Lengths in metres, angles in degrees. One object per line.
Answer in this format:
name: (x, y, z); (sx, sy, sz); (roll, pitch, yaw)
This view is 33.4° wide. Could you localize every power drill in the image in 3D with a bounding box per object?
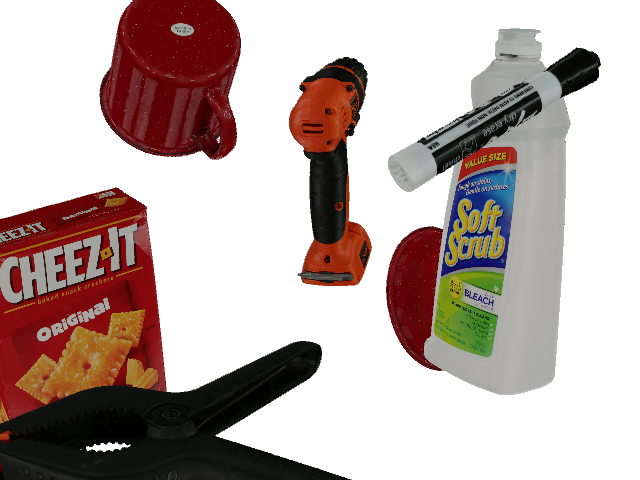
power drill: (0.014, -0.066, 0.983); (0.057, 0.188, 0.184); (1, 23, 14)

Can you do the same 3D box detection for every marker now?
marker: (0.085, -0.059, 0.507); (0.121, 0.020, 0.020); (-31, 10, -17)

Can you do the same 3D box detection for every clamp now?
clamp: (-0.077, 0.104, 0.583); (0.210, 0.036, 0.164); (0, 24, -7)

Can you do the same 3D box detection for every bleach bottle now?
bleach bottle: (0.128, -0.023, 0.760); (0.067, 0.251, 0.103); (-9, 19, -32)

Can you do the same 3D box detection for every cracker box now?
cracker box: (-0.234, 0.077, 0.995); (0.163, 0.214, 0.072); (-19, 30, -33)

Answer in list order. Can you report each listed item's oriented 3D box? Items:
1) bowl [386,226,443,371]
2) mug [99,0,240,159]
bowl: (0.147, 0.061, 1.170); (0.161, 0.162, 0.055); (0, -8, -43)
mug: (-0.094, -0.107, 0.724); (0.093, 0.117, 0.082); (-26, -18, -27)
